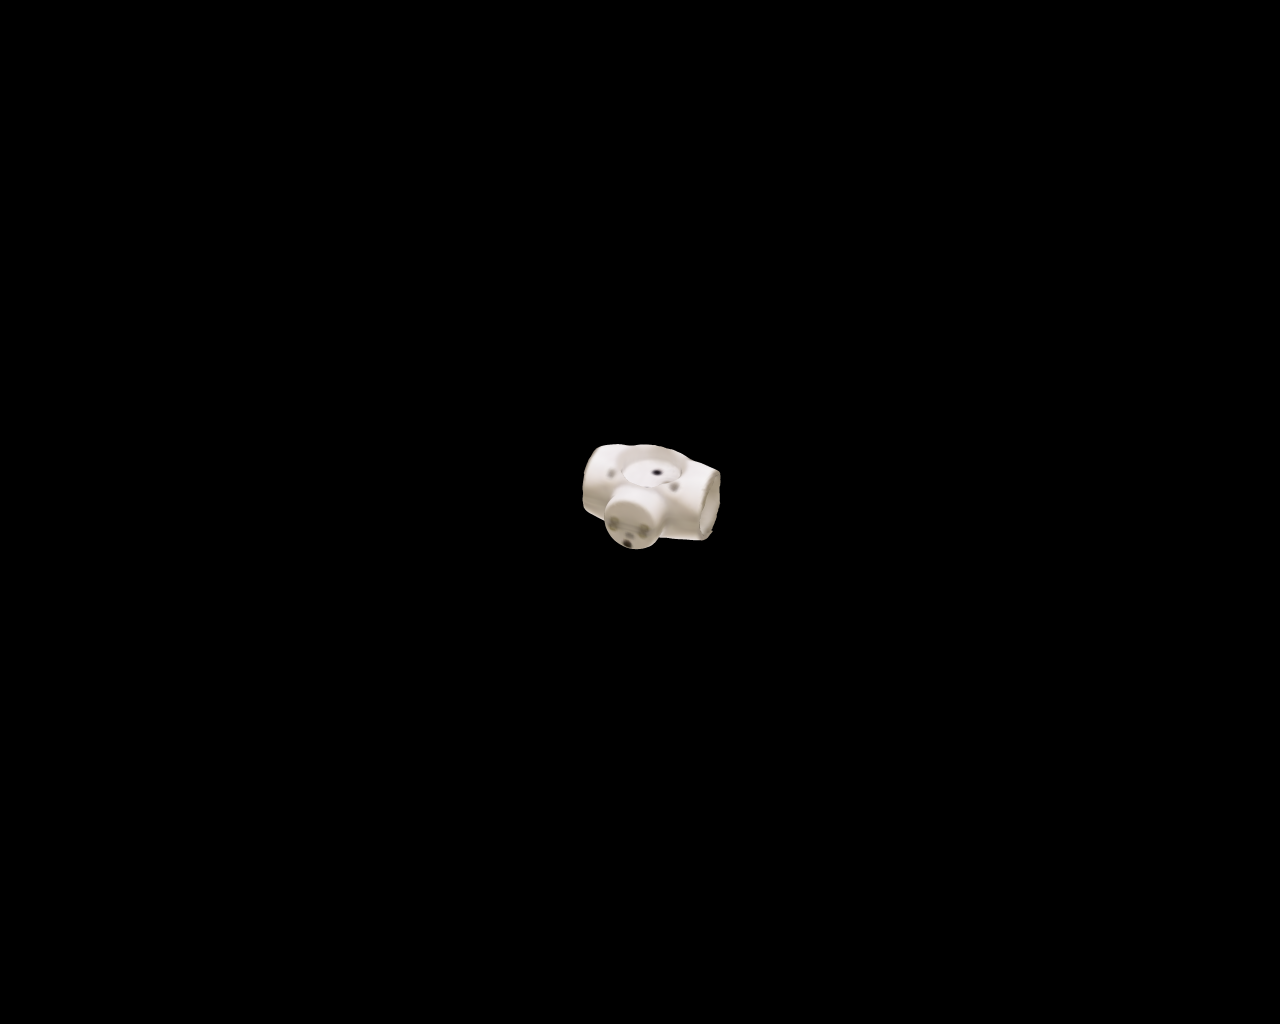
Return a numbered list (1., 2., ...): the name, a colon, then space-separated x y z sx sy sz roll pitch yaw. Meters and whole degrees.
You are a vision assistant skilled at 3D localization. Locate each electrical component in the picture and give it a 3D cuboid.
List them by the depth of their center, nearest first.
1. electrical component: 0.001 -0.003 0.650 0.077 0.044 0.079 14 40 17
